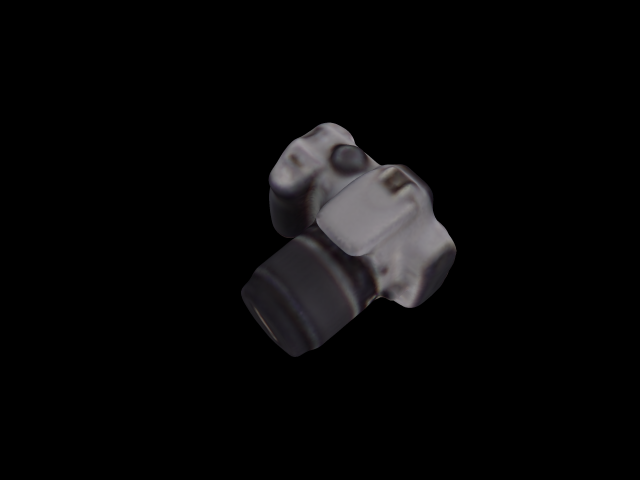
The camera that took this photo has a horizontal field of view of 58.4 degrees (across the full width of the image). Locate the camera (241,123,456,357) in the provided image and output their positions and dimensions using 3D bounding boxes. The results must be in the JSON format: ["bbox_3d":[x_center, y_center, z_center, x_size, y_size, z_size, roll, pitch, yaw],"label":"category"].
[{"bbox_3d":[0.004,0.001,0.400,0.137,0.101,0.143,-38,68,-18],"label":"camera"}]
